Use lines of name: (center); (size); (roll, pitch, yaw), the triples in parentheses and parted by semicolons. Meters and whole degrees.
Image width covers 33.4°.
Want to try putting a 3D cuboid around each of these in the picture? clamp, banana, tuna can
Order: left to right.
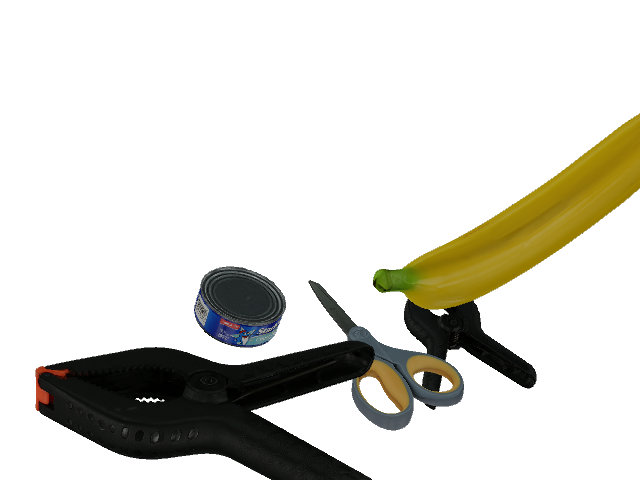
clamp: (-0.061, 0.094, 0.635); (0.210, 0.036, 0.164); (9, 23, 5)
tuna can: (-0.079, 0.065, 1.040); (0.086, 0.034, 0.086); (15, 33, -10)
clamp: (0.144, 0.097, 1.089); (0.120, 0.171, 0.039); (1, -44, -15)
banana: (0.121, -0.013, 0.583); (0.198, 0.037, 0.069); (-32, -14, 0)

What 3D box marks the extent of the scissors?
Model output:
scissors: (0.053, 0.084, 0.871); (0.096, 0.016, 0.202); (-3, 31, -9)
